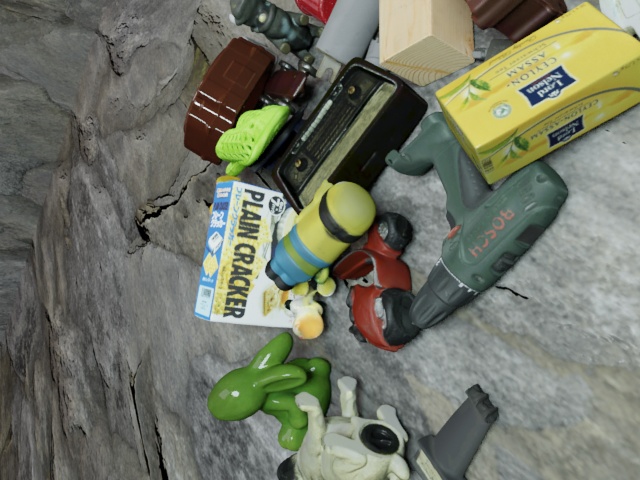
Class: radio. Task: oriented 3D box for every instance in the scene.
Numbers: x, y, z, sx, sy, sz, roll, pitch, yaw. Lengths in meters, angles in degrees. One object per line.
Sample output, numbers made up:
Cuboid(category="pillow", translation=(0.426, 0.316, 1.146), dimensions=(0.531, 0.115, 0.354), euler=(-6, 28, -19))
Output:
Cuboid(category="radio", translation=(0.035, -0.141, 0.779), dimensions=(0.229, 0.073, 0.131), euler=(-51, 46, 13))

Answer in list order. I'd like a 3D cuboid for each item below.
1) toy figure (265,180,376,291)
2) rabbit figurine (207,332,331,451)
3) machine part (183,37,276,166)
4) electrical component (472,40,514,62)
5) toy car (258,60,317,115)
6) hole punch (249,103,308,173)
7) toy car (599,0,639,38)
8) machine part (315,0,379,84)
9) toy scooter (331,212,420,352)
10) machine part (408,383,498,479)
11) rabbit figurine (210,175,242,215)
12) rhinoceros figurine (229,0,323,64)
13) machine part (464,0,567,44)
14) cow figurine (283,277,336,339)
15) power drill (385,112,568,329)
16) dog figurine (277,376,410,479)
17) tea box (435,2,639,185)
Cuboid(category="toy figure", translation=(0.001, 0.000, 0.709), dimensions=(0.180, 0.082, 0.089), euler=(-44, 28, 18))
Cuboid(category="rabbit figurine", translation=(-0.068, 0.219, 0.761), dimensions=(0.159, 0.170, 0.121), euler=(-57, 43, 26))
Cuboid(category="machine part", translation=(-0.171, -0.256, 0.997), dimensions=(0.201, 0.087, 0.201), euler=(-64, 6, -22))
Cuboid(category="electrical component", translation=(0.216, -0.205, 0.641), dimensions=(0.094, 0.021, 0.063), euler=(26, 101, 50))
Cuboid(category="toy car", translation=(-0.055, -0.267, 0.944), dimensions=(0.089, 0.053, 0.202), euler=(-56, 26, 3))
Cuboid(category="hole punch", translation=(-0.045, -0.148, 0.914), dimensions=(0.142, 0.092, 0.116), euler=(-44, 18, 35))
Cuboid(category="toy car", translation=(0.308, -0.285, 0.521), dimensions=(0.073, 0.056, 0.201), euler=(-18, 66, 48))
Cuboid(category="machine part", translation=(0.063, -0.356, 0.829), dimensions=(0.079, 0.079, 0.243), euler=(48, 116, 46))
Cuboid(category="toy scooter", translation=(0.066, 0.061, 0.715), dimensions=(0.135, 0.075, 0.184), euler=(-24, 59, 45))
Cuboid(category="machine part", translation=(0.150, 0.226, 0.597), dimensions=(0.138, 0.039, 0.084), euler=(-66, 31, 17))
Cuboid(category="rabbit figurine", translation=(-0.151, -0.044, 1.007), dimensions=(0.173, 0.122, 0.162), euler=(-133, 53, -62))
Cuboid(category="rhinoceros figurine", translation=(-0.071, -0.368, 0.915), dimensions=(0.112, 0.190, 0.073), euler=(43, 112, 27))
Cuboid(category="machine part", translation=(0.190, -0.293, 0.584), dimensions=(0.056, 0.179, 0.179), euler=(-39, 52, 43))
Cuboid(category="cow figurine", translation=(-0.020, 0.065, 0.820), dimensions=(0.098, 0.068, 0.167), euler=(161, 119, -73))
Cuboid(category="power drill", translation=(0.152, -0.036, 0.631), dimensions=(0.232, 0.086, 0.207), euler=(-46, 44, 32))
Cuboid(category="dog figurine", translation=(0.028, 0.302, 0.696), dimensions=(0.173, 0.121, 0.190), euler=(42, 127, 51))
Cuboid(category="tea box", translation=(0.215, -0.144, 0.533), dimensions=(0.170, 0.068, 0.098), euler=(-30, 50, 10))
